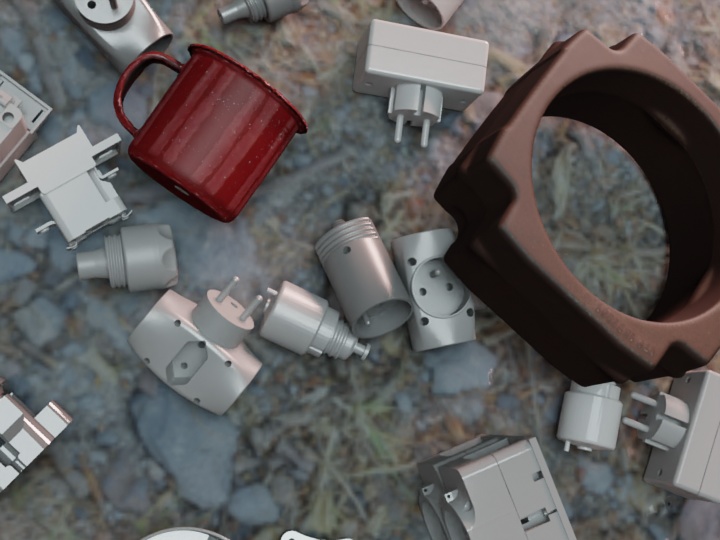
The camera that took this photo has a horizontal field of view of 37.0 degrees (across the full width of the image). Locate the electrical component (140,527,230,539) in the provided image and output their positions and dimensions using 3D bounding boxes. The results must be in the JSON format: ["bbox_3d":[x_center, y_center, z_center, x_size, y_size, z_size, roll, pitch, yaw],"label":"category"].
[{"bbox_3d":[-0.109,0.205,0.658,0.099,0.064,0.099,2,82,-11],"label":"electrical component"}]

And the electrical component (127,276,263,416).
[{"bbox_3d":[-0.094,0.040,0.685,0.077,0.043,0.079,39,104,-4],"label":"electrical component"}]

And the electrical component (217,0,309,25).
[{"bbox_3d":[-0.068,-0.184,0.734,0.061,0.035,0.035,-27,89,-12],"label":"electrical component"}]

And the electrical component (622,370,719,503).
[{"bbox_3d":[0.218,0.108,0.747,0.076,0.047,0.083,22,79,-8],"label":"electrical component"}]

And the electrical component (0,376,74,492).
[{"bbox_3d":[-0.223,0.099,0.653,0.057,0.058,0.078,45,77,-6],"label":"electrical component"}]

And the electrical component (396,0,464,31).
[{"bbox_3d":[0.065,-0.214,0.760,0.043,0.043,0.081,38,77,-4],"label":"electrical component"}]

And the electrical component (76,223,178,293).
[{"bbox_3d":[-0.149,-0.006,0.689,0.062,0.043,0.043,-8,84,-12],"label":"electrical component"}]

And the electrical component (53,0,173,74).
[{"bbox_3d":[-0.162,-0.170,0.689,0.043,0.079,0.077,-43,92,-9],"label":"electrical component"}]

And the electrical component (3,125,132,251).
[{"bbox_3d":[-0.183,-0.051,0.689,0.081,0.042,0.063,-32,94,-13],"label":"electrical component"}]

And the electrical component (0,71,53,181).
[{"bbox_3d":[-0.235,-0.085,0.672,0.042,0.064,0.081,36,77,-6],"label":"electrical component"}]

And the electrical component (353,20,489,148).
[{"bbox_3d":[0.039,-0.122,0.741,0.083,0.047,0.075,9,81,-10],"label":"electrical component"}]

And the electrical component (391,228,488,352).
[{"bbox_3d":[0.067,0.011,0.730,0.079,0.044,0.077,-10,85,-13],"label":"electrical component"}]

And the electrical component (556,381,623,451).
[{"bbox_3d":[0.161,0.089,0.741,0.040,0.040,0.078,15,79,-9],"label":"electrical component"}]

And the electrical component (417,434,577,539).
[{"bbox_3d":[0.101,0.203,0.680,0.060,0.105,0.186,-21,87,-13],"label":"electrical component"}]

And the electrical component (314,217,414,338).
[{"bbox_3d":[0.000,0.000,0.712,0.043,0.043,0.081,-17,58,-13],"label":"electrical component"}]

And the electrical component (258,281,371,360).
[{"bbox_3d":[-0.030,0.038,0.709,0.078,0.040,0.040,26,78,-7],"label":"electrical component"}]
